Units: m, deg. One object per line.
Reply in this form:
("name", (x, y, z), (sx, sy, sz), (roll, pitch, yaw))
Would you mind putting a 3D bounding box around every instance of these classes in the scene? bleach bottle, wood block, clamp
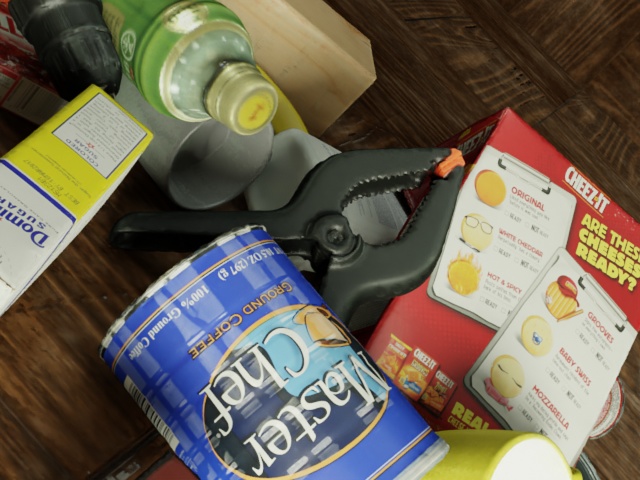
("bleach bottle", (0.046, -0.006, 0.826), (0.250, 0.068, 0.102), (20, 42, -53))
("wood block", (-0.059, -0.189, 0.923), (0.206, 0.090, 0.091), (36, 24, -22))
("clamp", (-0.004, 0.001, 0.617), (0.164, 0.036, 0.209), (45, 66, 10))

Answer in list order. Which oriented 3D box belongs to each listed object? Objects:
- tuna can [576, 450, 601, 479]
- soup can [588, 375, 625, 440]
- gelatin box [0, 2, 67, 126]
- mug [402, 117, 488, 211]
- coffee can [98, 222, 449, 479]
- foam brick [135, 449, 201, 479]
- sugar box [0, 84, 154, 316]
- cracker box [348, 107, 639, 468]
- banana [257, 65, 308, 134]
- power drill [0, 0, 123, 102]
("tuna can", (0.165, 0.169, 0.770), (0.086, 0.034, 0.086), (37, 23, -20))
("soup can", (0.189, 0.120, 0.852), (0.102, 0.069, 0.068), (21, 33, -45))
("gelatin box", (-0.192, -0.113, 0.636), (0.089, 0.030, 0.073), (27, 29, -38))
("mug", (0.116, -0.041, 0.828), (0.093, 0.082, 0.117), (58, 22, -2))
("coffee can", (-0.022, 0.077, 0.507), (0.140, 0.103, 0.102), (50, 23, 11))
("foam brick", (-0.069, 0.124, 0.380), (0.053, 0.078, 0.051), (45, 24, 4))
("sugar box", (-0.136, -0.001, 0.456), (0.048, 0.093, 0.176), (42, 22, -8))
("cracker box", (0.118, 0.048, 0.700), (0.164, 0.072, 0.213), (39, 63, -13))
("banana", (-0.062, -0.113, 0.861), (0.198, 0.037, 0.069), (42, 52, 0))
("power drill", (-0.207, -0.144, 0.561), (0.187, 0.057, 0.184), (-11, 67, -46))
